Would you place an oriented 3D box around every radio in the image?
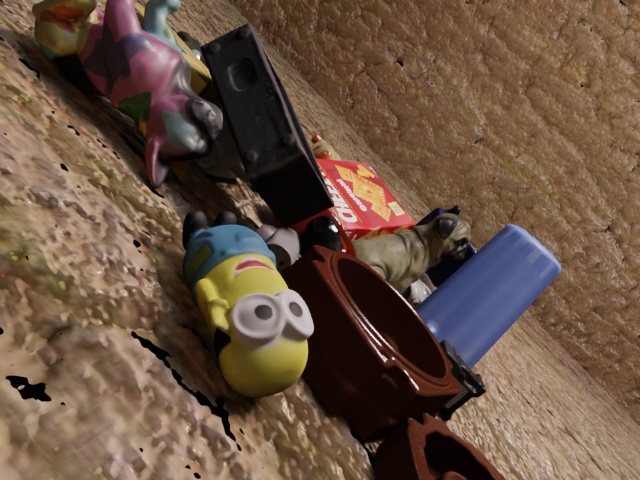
[{"bbox_3d":[-0.064,-0.141,0.651,0.230,0.073,0.131,67,5,27],"label":"radio"}]

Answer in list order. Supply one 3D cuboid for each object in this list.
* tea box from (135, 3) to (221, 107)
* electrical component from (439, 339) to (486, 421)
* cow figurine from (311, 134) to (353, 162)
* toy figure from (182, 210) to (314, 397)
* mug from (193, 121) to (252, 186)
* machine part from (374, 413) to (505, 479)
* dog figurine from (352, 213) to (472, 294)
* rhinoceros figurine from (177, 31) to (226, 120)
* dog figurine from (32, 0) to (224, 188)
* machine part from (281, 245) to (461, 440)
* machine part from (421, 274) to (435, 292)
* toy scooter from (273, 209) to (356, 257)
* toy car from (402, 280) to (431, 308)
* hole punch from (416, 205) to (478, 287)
[{"bbox_3d":[-0.217,-0.225,0.725,0.170,0.098,0.068,50,16,10],"label":"tea box"},{"bbox_3d":[0.152,0.170,0.712,0.119,0.075,0.048,48,15,-5],"label":"electrical component"},{"bbox_3d":[0.014,-0.156,1.142,0.127,0.085,0.195,49,2,9],"label":"cow figurine"},{"bbox_3d":[-0.066,0.047,0.452,0.180,0.082,0.089,49,-28,44],"label":"toy figure"},{"bbox_3d":[-0.122,-0.114,0.740,0.109,0.081,0.107,53,27,8],"label":"mug"},{"bbox_3d":[0.122,0.245,0.480,0.179,0.056,0.179,40,17,-15],"label":"machine part"},{"bbox_3d":[0.125,0.012,0.829,0.172,0.190,0.121,21,29,-52],"label":"dog figurine"},{"bbox_3d":[-0.176,-0.238,0.847,0.112,0.073,0.190,32,-12,29],"label":"rhinoceros figurine"},{"bbox_3d":[-0.209,-0.163,0.601,0.108,0.192,0.219,-30,110,-78],"label":"dog figurine"},{"bbox_3d":[0.052,0.107,0.593,0.201,0.087,0.202,23,28,-55],"label":"machine part"},{"bbox_3d":[0.244,0.121,1.070,0.079,0.079,0.243,42,16,-11],"label":"machine part"},{"bbox_3d":[-0.002,-0.002,0.752,0.135,0.075,0.184,58,-5,-38],"label":"toy scooter"},{"bbox_3d":[0.152,0.063,1.018,0.073,0.056,0.202,31,20,-42],"label":"toy car"},{"bbox_3d":[0.197,0.012,0.949,0.092,0.142,0.116,6,47,-43],"label":"hole punch"}]
